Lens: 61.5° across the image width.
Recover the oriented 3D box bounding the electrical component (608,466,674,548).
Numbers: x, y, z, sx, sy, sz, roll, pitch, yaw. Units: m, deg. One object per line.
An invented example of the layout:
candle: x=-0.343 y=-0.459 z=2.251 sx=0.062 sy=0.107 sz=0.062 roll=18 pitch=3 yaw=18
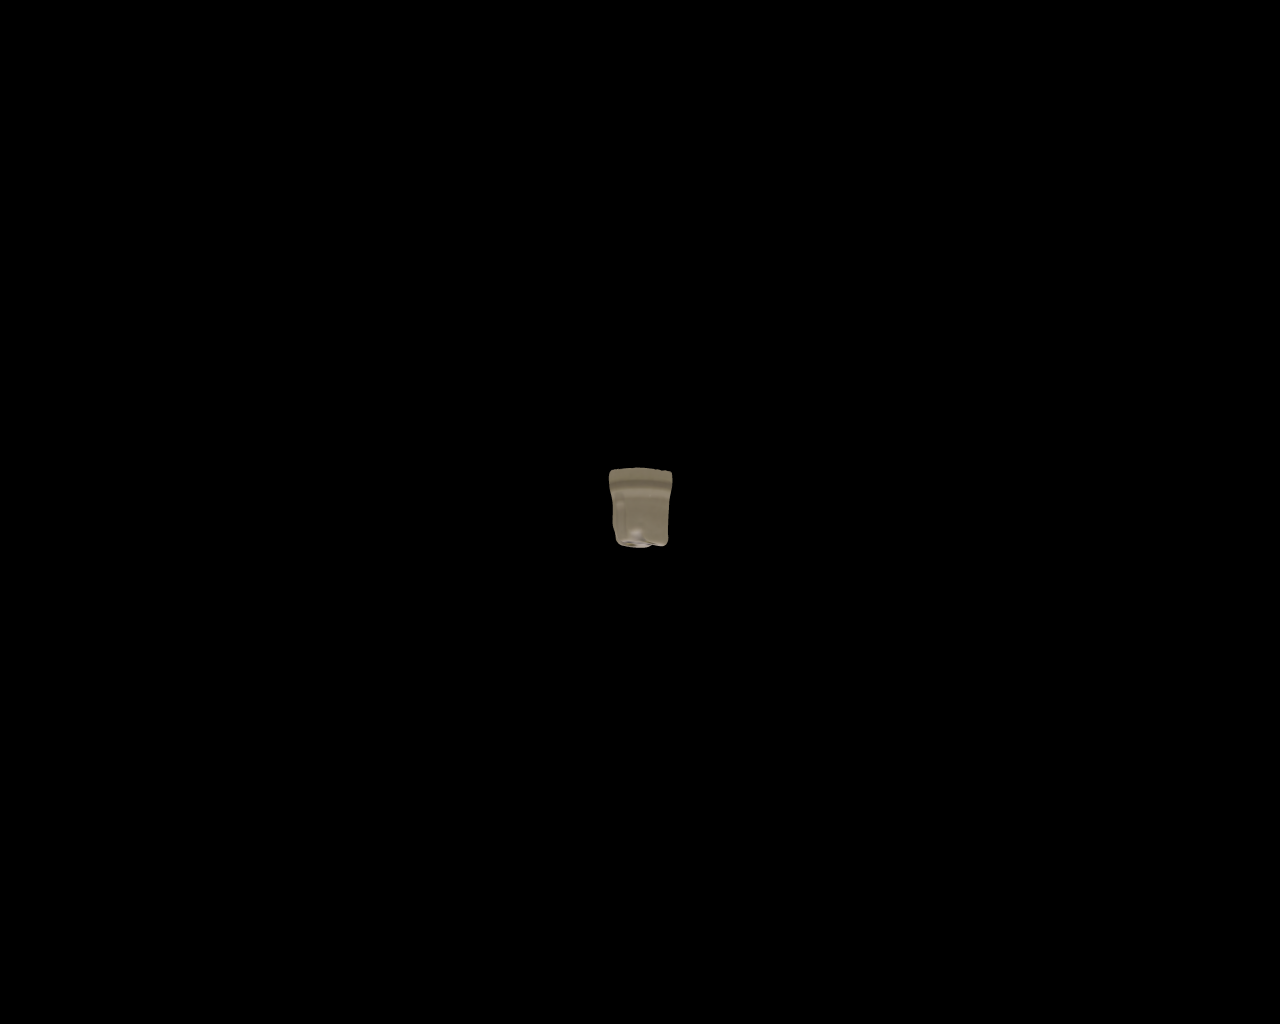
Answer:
electrical component: x=0.001 y=-0.003 z=0.650 sx=0.040 sy=0.046 sz=0.040 roll=0 pitch=-6 yaw=0
